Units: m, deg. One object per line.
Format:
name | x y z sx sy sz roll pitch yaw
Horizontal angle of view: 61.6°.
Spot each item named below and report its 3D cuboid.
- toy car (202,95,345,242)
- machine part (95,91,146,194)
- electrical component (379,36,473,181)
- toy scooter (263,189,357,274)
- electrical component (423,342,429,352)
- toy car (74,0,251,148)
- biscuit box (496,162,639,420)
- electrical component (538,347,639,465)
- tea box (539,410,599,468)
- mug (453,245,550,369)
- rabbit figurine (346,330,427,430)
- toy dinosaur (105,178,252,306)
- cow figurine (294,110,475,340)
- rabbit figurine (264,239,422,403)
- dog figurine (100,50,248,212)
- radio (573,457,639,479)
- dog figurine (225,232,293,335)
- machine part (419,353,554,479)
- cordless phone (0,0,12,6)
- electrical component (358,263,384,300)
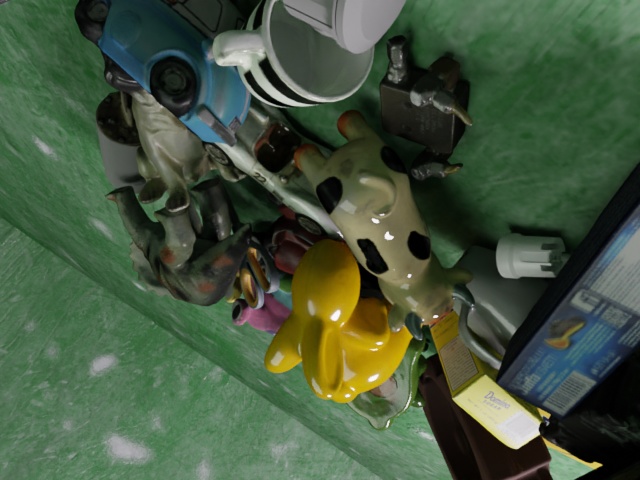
toy car | -0.035 -0.078 0.530 0.202 0.073 0.056 37 158 -6
machine part | -0.258 -0.126 0.729 0.079 0.079 0.243 37 156 -5
electrical component | 0.078 -0.091 0.395 0.078 0.045 0.102 25 155 17
toy scooter | -0.001 -0.002 0.637 0.135 0.075 0.183 29 151 12
electrical component | 0.118 0.145 0.823 0.094 0.021 0.063 33 157 6
toy car | -0.110 -0.158 0.440 0.162 0.103 0.109 44 179 5
biscuit box | 0.198 0.043 0.379 0.059 0.063 0.202 28 132 12
electrical component | 0.247 0.109 0.441 0.058 0.134 0.114 31 154 10
tea box | 0.305 0.199 0.621 0.098 0.068 0.169 20 154 28
mug | 0.164 0.064 0.510 0.107 0.109 0.080 40 149 12
rabbit figurine | 0.094 0.158 0.718 0.121 0.170 0.159 -12 105 17
toy dinosaur | -0.171 0.019 0.706 0.405 0.131 0.192 28 139 56
cow figurine | 0.063 -0.001 0.462 0.194 0.085 0.127 57 -178 -42
rabbit figurine | 0.012 0.079 0.557 0.122 0.162 0.173 19 144 36
dog figurine | -0.176 -0.145 0.589 0.173 0.121 0.190 12 130 50
radio | 0.298 0.182 0.406 0.131 0.230 0.073 99 148 -62
dog figurine | -0.026 0.091 0.804 0.219 0.108 0.192 26 -161 -30
machine part | 0.208 0.246 0.700 0.200 0.087 0.201 83 165 -60
cordless phone | -0.180 -0.199 0.353 0.147 0.184 0.088 10 142 44
electrical component | 0.072 0.057 0.672 0.119 0.048 0.074 4 133 48
